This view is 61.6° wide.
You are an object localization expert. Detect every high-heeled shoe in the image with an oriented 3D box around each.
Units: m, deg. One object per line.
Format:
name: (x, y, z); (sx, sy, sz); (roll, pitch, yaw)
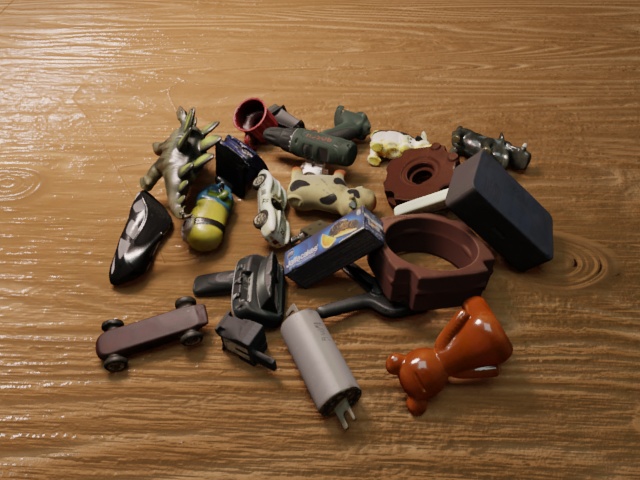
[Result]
high-heeled shoe: (-0.390, -0.008, 1.134); (0.145, 0.086, 0.249); (-44, 34, 5)

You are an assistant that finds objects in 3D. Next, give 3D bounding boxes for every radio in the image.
radio: (0.350, -0.056, 1.032); (0.229, 0.073, 0.131); (39, 47, -18)

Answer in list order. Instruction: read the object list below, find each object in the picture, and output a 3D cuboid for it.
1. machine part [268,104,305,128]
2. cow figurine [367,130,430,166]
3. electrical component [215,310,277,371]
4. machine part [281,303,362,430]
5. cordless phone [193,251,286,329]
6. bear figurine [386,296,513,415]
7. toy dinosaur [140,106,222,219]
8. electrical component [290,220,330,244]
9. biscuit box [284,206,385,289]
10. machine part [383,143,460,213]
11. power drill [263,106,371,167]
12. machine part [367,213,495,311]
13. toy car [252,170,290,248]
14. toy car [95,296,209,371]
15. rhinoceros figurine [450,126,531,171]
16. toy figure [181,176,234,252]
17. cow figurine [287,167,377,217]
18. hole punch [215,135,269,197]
machine part: (-0.096, -0.313, 1.396); (0.084, 0.039, 0.139); (-33, 53, -31)
cow figurine: (0.201, -0.222, 1.281); (0.167, 0.068, 0.098); (6, 43, 7)
electrical component: (-0.119, 0.177, 0.926); (0.119, 0.074, 0.048); (18, 52, 23)
machine part: (-0.001, 0.200, 0.896); (0.079, 0.079, 0.243); (-19, 49, -14)
cordless phone: (-0.160, 0.101, 1.009); (0.184, 0.088, 0.147); (-10, 48, 10)
bear figurine: (0.214, 0.192, 0.888); (0.196, 0.132, 0.120); (-33, 86, 11)
toy dinosaur: (-0.299, -0.168, 1.157); (0.105, 0.198, 0.472); (24, 36, -32)
electrical component: (-0.002, -0.004, 1.109); (0.102, 0.045, 0.078); (-29, 24, -25)
biscuit box: (0.022, 0.017, 0.999); (0.203, 0.062, 0.059); (-31, 40, 30)
machine part: (0.223, -0.133, 1.170); (0.179, 0.056, 0.179); (-15, 48, 17)
power drill: (0.009, -0.255, 1.281); (0.232, 0.085, 0.207); (24, 36, 28)
machine part: (0.200, 0.037, 1.001); (0.201, 0.087, 0.201); (-6, 35, -14)
toy car: (-0.102, -0.069, 1.142); (0.056, 0.073, 0.202); (-25, 45, 19)
toy car: (-0.297, 0.166, 0.960); (0.202, 0.053, 0.089); (-18, 53, -7)
rhinoceros figurine: (0.394, -0.207, 1.257); (0.191, 0.073, 0.112); (25, 43, 26)
toy figure: (-0.230, -0.056, 1.141); (0.089, 0.082, 0.180); (9, 46, 13)
cow figurine: (0.025, -0.092, 1.158); (0.195, 0.085, 0.127); (6, 42, 5)
hole punch: (-0.176, -0.178, 1.231); (0.092, 0.115, 0.142); (-27, 52, -30)
